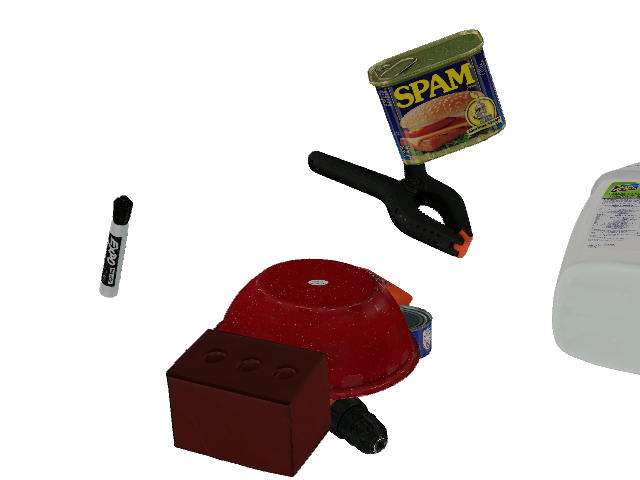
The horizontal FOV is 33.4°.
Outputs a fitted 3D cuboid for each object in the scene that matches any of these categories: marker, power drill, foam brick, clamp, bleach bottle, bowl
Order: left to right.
[{"bbox_3d":[-0.203,0.006,1.064,0.020,0.121,0.020,11,35,-8],"label":"marker"},{"bbox_3d":[-0.039,0.090,0.601,0.078,0.051,0.052,9,27,21],"label":"foam brick"},{"bbox_3d":[-0.003,0.056,0.805,0.162,0.055,0.162,2,22,-1],"label":"bowl"},{"bbox_3d":[0.039,0.135,1.251,0.057,0.188,0.185,13,13,-42],"label":"power drill"},{"bbox_3d":[0.094,-0.056,1.244,0.164,0.036,0.210,-16,52,-28],"label":"clamp"},{"bbox_3d":[0.215,0.000,0.682,0.103,0.068,0.250,9,23,19],"label":"bleach bottle"}]

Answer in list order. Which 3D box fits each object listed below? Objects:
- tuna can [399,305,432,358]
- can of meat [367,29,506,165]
[{"bbox_3d":[0.064,0.089,1.020,0.086,0.034,0.086,-2,13,0],"label":"tuna can"},{"bbox_3d":[0.102,-0.122,0.924,0.102,0.084,0.057,-19,26,8],"label":"can of meat"}]
